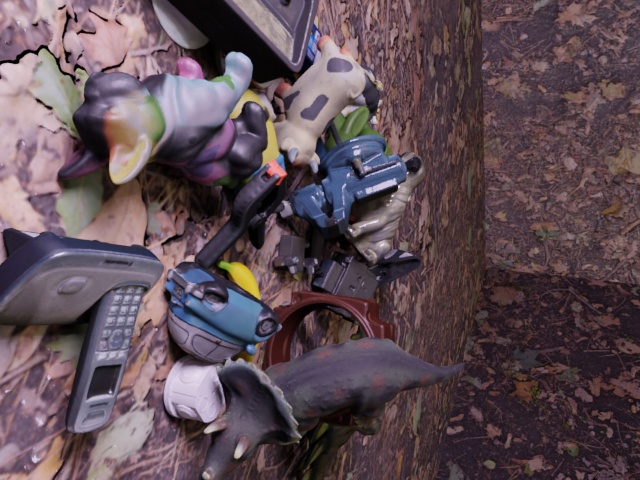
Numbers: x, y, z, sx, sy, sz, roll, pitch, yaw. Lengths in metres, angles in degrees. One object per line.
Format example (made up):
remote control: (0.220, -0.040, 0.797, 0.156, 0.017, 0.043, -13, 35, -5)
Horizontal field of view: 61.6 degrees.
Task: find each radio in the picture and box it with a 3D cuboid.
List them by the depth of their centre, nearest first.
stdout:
radio: (-0.101, -0.299, 0.608, 0.229, 0.073, 0.131, 37, 60, -43)

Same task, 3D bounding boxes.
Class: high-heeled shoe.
high-heeled shoe: (0.125, 0.086, 1.174, 0.249, 0.145, 0.086, -46, 135, -56)

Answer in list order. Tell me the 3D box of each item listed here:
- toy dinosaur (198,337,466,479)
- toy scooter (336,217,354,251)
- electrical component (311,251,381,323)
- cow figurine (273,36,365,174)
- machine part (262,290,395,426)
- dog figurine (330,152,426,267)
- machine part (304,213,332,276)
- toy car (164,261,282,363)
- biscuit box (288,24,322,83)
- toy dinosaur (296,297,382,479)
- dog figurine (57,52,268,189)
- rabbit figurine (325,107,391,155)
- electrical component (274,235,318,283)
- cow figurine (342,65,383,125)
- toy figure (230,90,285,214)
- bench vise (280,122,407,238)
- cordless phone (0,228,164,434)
toy dinosaur: (0.027, 0.185, 0.694, 0.192, 0.405, 0.131, 106, -34, -68)
toy scooter: (0.089, -0.040, 1.155, 0.184, 0.075, 0.135, -67, 150, -26)
electrical component: (0.046, 0.090, 1.052, 0.134, 0.058, 0.115, 33, 76, -39)
cow figurine: (-0.011, -0.188, 0.799, 0.085, 0.195, 0.127, 20, 33, -50)
machine part: (0.013, 0.189, 0.878, 0.087, 0.202, 0.201, 22, 75, -66)
dog figurine: (0.131, -0.055, 1.005, 0.190, 0.121, 0.172, -36, 146, -4)
machine part: (-0.002, -0.003, 1.008, 0.084, 0.039, 0.139, 41, 56, -70)
toy car: (-0.132, 0.100, 0.671, 0.161, 0.109, 0.103, 34, 85, -50)
biscuit box: (-0.041, -0.304, 0.825, 0.202, 0.063, 0.059, 35, 64, -62)
toy dinosaur: (0.023, 0.334, 1.020, 0.198, 0.105, 0.470, -2, 105, -46)
dog figurine: (-0.158, -0.101, 0.566, 0.219, 0.109, 0.191, -54, 144, -42)
rabbit figurine: (0.067, -0.172, 1.025, 0.170, 0.121, 0.159, -15, 103, -58)
electrical component: (-0.040, 0.031, 0.921, 0.102, 0.045, 0.078, 25, 74, -65)
cow figurine: (0.087, -0.281, 1.070, 0.167, 0.098, 0.068, 46, 48, -59)
toy figure: (-0.094, -0.116, 0.729, 0.089, 0.082, 0.179, -52, 143, -52)
bench vise: (0.018, -0.130, 0.903, 0.240, 0.224, 0.128, 70, 13, 19)
cordless phone: (-0.226, 0.087, 0.482, 0.146, 0.089, 0.184, 15, 85, -66)
